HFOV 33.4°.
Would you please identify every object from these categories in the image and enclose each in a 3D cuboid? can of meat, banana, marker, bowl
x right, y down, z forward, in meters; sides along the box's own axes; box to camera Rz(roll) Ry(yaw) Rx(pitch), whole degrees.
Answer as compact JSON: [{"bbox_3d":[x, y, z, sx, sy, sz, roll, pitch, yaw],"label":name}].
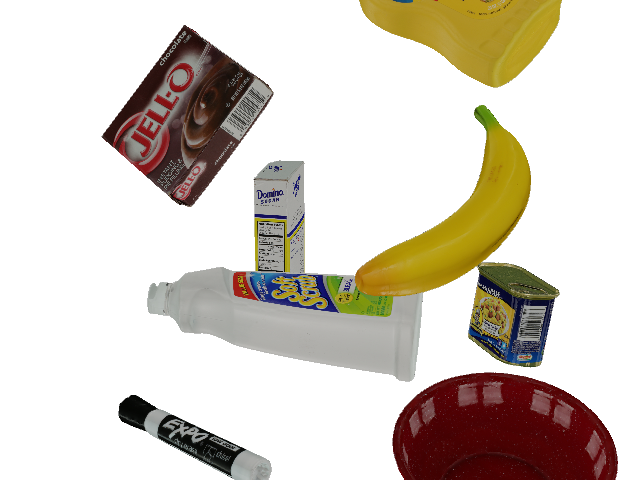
[{"bbox_3d":[0.205,0.079,1.149,0.057,0.084,0.102,2,17,-23],"label":"can of meat"},{"bbox_3d":[0.097,-0.017,0.730,0.070,0.037,0.197,24,50,18],"label":"banana"},{"bbox_3d":[-0.080,0.119,0.644,0.121,0.020,0.020,17,10,38],"label":"marker"},{"bbox_3d":[0.133,0.170,0.789,0.162,0.055,0.162,-1,34,0],"label":"bowl"}]

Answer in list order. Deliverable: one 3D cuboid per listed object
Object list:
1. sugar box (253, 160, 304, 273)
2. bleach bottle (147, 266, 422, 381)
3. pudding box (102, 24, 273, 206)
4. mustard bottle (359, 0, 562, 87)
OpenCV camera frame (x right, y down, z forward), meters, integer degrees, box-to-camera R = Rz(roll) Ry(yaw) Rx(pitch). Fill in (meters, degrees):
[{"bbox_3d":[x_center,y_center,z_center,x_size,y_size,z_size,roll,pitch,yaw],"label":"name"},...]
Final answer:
[{"bbox_3d":[-0.046,0.004,1.204,0.048,0.176,0.093,1,16,11],"label":"sugar box"},{"bbox_3d":[-0.035,0.068,0.973,0.251,0.068,0.102,5,28,7],"label":"bleach bottle"},{"bbox_3d":[-0.103,-0.096,0.823,0.090,0.113,0.039,39,2,30],"label":"pudding box"},{"bbox_3d":[0.088,-0.199,0.851,0.192,0.096,0.058,33,-24,24],"label":"mustard bottle"}]
